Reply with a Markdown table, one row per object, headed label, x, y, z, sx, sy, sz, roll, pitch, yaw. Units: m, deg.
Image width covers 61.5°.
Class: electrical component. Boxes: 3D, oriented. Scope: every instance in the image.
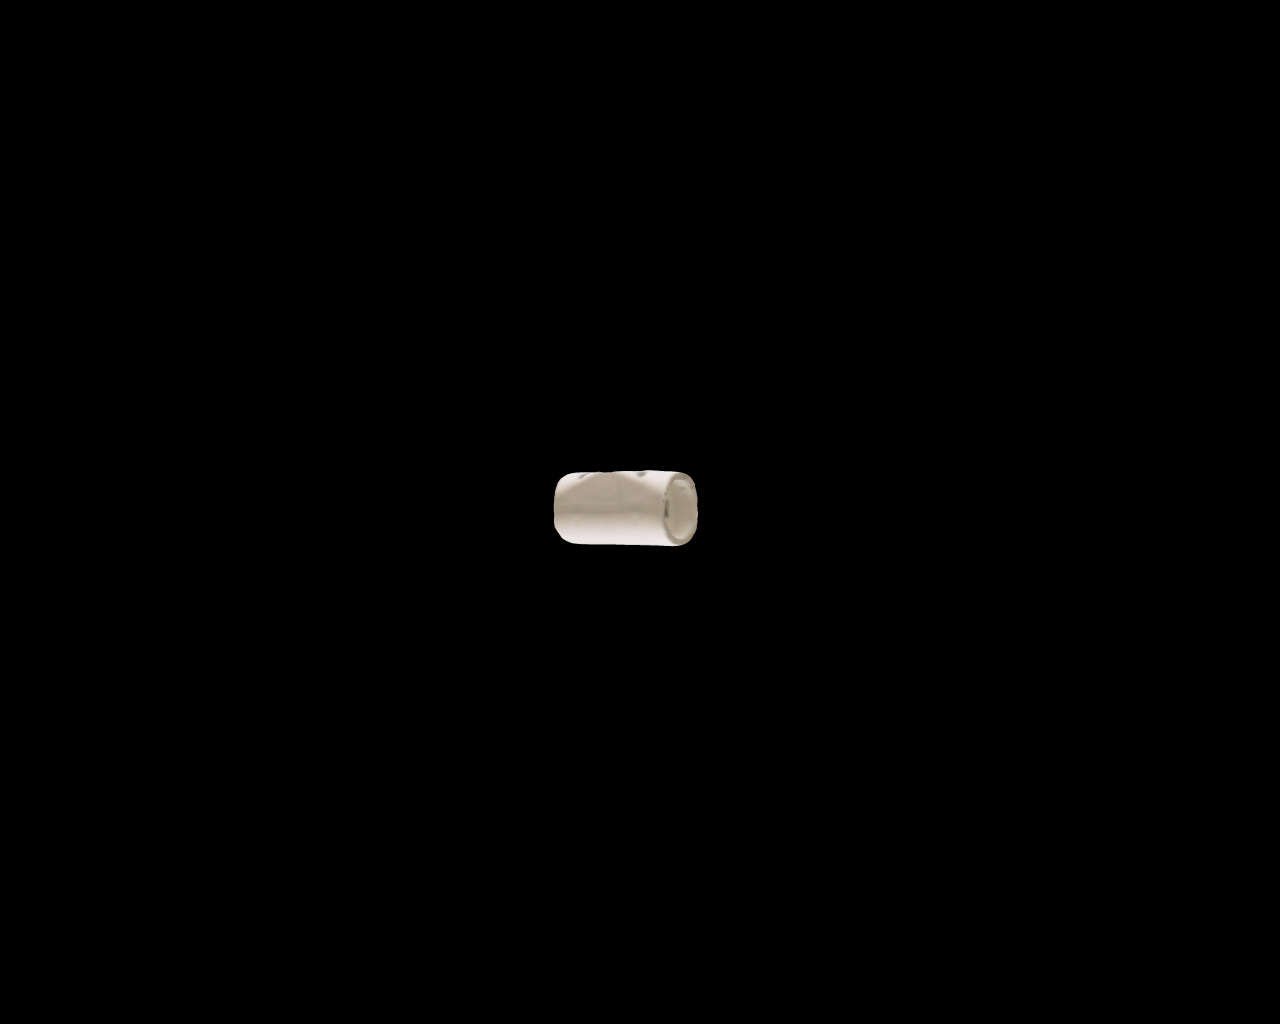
| label | x | y | z | sx | sy | sz | roll | pitch | yaw |
| --- | --- | --- | --- | --- | --- | --- | --- | --- | --- |
| electrical component | 0.001 | -0.003 | 0.650 | 0.077 | 0.044 | 0.079 | 0 | 0 | 32 |
